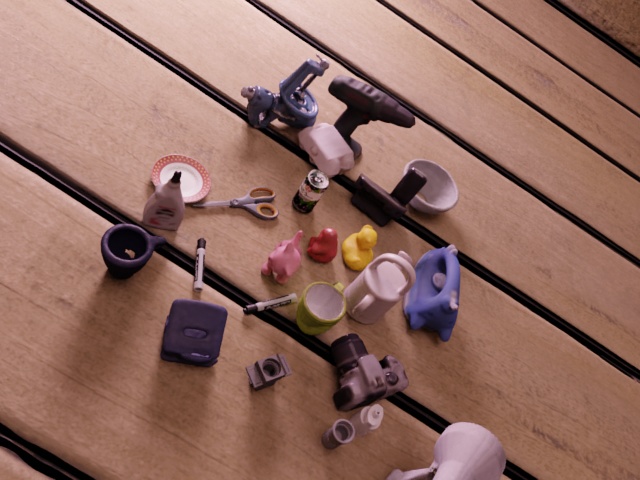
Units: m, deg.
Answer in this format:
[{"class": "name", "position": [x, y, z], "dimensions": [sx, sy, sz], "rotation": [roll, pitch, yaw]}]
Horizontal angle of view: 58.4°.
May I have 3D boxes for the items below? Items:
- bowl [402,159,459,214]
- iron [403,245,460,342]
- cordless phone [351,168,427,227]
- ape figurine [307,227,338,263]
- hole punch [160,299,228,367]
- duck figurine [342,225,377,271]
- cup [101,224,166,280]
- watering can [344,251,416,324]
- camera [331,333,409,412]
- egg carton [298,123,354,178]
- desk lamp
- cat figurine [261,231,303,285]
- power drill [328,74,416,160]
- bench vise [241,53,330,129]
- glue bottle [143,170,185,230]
[{"class": "bowl", "position": [0.278, -0.128, 1.510], "dimensions": [0.168, 0.074, 0.167], "rotation": [14, 53, -19]}, {"class": "iron", "position": [0.278, 0.093, 1.315], "dimensions": [0.119, 0.141, 0.258], "rotation": [22, 51, -12]}, {"class": "cordless phone", "position": [0.170, -0.134, 1.386], "dimensions": [0.147, 0.185, 0.094], "rotation": [35, 49, -2]}, {"class": "ape figurine", "position": [0.012, 0.005, 1.269], "dimensions": [0.078, 0.092, 0.076], "rotation": [-28, 74, -38]}, {"class": "hole punch", "position": [-0.225, 0.169, 1.034], "dimensions": [0.109, 0.091, 0.101], "rotation": [13, 53, -19]}, {"class": "duck figurine", "position": [0.099, 0.013, 1.313], "dimensions": [0.078, 0.086, 0.104], "rotation": [23, 51, -12]}, {"class": "cup", "position": [-0.349, 0.028, 1.064], "dimensions": [0.118, 0.095, 0.091], "rotation": [-14, 66, -34]}, {"class": "watering can", "position": [0.134, 0.087, 1.209], "dimensions": [0.101, 0.194, 0.173], "rotation": [26, 50, -9]}, {"class": "camera", "position": [0.090, 0.251, 1.136], "dimensions": [0.143, 0.100, 0.136], "rotation": [-8, 63, -31]}, {"class": "egg carton", "position": [0.014, -0.226, 1.444], "dimensions": [0.107, 0.069, 0.150], "rotation": [-24, 72, -37]}, {"class": "desk lamp", "position": [0.202, 0.432, 0.995], "dimensions": [0.204, 0.213, 0.118], "rotation": [-33, 77, -39]}, {"class": "cat figurine", "position": [-0.067, 0.033, 1.192], "dimensions": [0.067, 0.117, 0.128], "rotation": [32, 49, -4]}, {"class": "power drill", "position": [0.105, -0.303, 1.453], "dimensions": [0.229, 0.208, 0.076], "rotation": [37, 49, 0]}, {"class": "bench vise", "position": [-0.075, -0.352, 1.385], "dimensions": [0.208, 0.219, 0.121], "rotation": [-16, 67, -34]}, {"class": "glue bottle", "position": [-0.294, -0.081, 1.115], "dimensions": [0.078, 0.173, 0.037], "rotation": [6, 56, -23]}]
